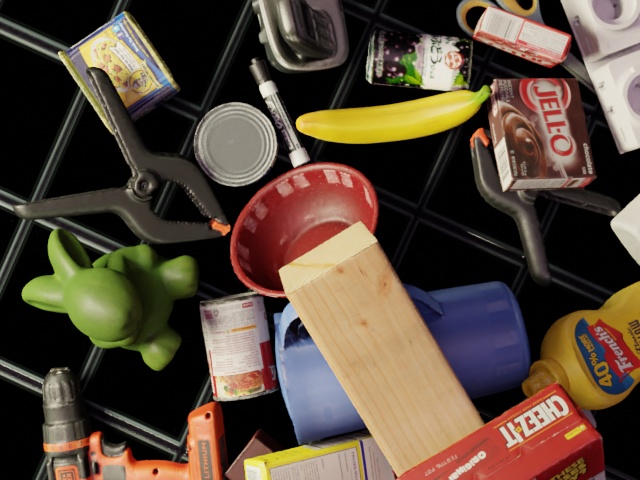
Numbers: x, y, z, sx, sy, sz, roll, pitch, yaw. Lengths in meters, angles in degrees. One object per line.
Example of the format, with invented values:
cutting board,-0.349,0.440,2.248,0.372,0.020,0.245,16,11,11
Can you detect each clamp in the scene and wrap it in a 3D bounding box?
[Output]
clamp,-0.180,-0.066,1.070,0.209,0.036,0.164,22,89,-22
clamp,0.211,-0.039,1.087,0.171,0.039,0.120,38,74,4

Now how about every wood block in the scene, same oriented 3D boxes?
wood block,0.056,0.100,0.944,0.090,0.091,0.206,-31,104,1

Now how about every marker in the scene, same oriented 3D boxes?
marker,-0.043,-0.134,1.110,0.020,0.020,0.121,-25,90,3

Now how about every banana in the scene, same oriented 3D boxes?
banana,0.077,-0.127,1.082,0.198,0.069,0.037,-10,64,11

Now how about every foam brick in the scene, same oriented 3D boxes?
foam brick,-0.051,0.242,1.103,0.078,0.051,0.053,38,93,1

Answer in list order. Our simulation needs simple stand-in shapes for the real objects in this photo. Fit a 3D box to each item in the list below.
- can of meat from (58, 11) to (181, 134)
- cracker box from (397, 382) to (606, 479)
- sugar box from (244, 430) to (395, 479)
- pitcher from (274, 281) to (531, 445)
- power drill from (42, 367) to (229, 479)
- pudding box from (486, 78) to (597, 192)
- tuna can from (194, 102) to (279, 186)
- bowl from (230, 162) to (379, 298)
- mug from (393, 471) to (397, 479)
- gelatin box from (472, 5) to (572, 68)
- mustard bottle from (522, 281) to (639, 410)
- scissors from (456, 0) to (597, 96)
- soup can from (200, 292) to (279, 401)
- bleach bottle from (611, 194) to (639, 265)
can of meat,-0.204,-0.173,1.099,0.084,0.057,0.102,-34,90,1
cracker box,0.169,0.233,0.949,0.164,0.213,0.072,-31,53,-4
sugar box,0.015,0.247,1.062,0.175,0.048,0.093,-7,91,-33
pitcher,0.077,0.108,1.051,0.243,0.149,0.145,-12,88,0
power drill,-0.193,0.215,1.108,0.187,0.057,0.184,-7,94,6
pudding box,0.219,-0.106,1.064,0.090,0.039,0.113,-3,73,-10
tuna can,-0.086,-0.098,1.105,0.086,0.033,0.086,0,91,3
bowl,-0.007,0.001,1.070,0.162,0.055,0.162,-15,50,19
mug,0.140,0.223,1.066,0.117,0.082,0.093,28,72,-39
gelatin box,0.199,-0.199,1.053,0.089,0.073,0.030,21,96,2
mustard bottle,0.272,0.111,1.037,0.191,0.058,0.096,-20,81,-28
scissors,0.217,-0.195,1.098,0.096,0.016,0.202,-32,90,5
soup can,-0.084,0.108,1.094,0.068,0.068,0.102,-9,90,3
bleach bottle,0.415,-0.065,1.067,0.251,0.068,0.102,-42,106,-2
